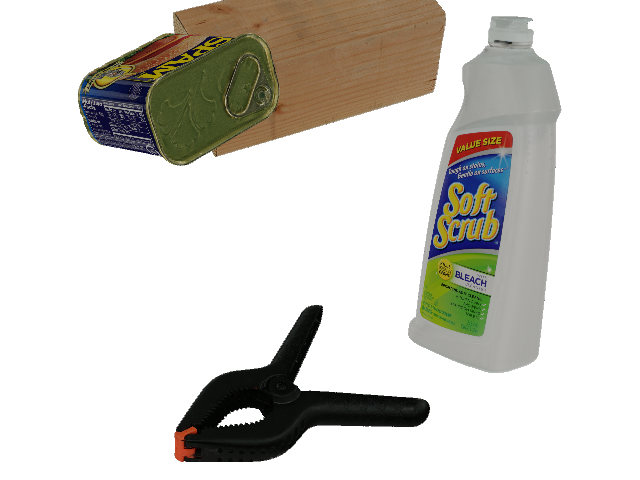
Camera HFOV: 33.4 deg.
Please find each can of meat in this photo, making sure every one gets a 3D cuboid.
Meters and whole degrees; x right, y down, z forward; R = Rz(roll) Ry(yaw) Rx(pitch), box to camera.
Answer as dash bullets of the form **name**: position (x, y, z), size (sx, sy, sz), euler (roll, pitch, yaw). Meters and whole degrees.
- **can of meat**: position (-0.092, -0.094, 0.682), size (0.084, 0.057, 0.101), euler (14, 39, 44)

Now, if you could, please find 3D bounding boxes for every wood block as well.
- **wood block**: position (-0.009, -0.156, 0.897), size (0.205, 0.090, 0.091), euler (-18, -37, -18)

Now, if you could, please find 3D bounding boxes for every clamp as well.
- **clamp**: position (-0.024, 0.137, 0.895), size (0.209, 0.036, 0.165), euler (-26, 45, -36)

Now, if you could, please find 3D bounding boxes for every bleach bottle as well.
- **bleach bottle**: position (0.122, -0.036, 0.780), size (0.067, 0.251, 0.103), euler (-11, 21, -39)
